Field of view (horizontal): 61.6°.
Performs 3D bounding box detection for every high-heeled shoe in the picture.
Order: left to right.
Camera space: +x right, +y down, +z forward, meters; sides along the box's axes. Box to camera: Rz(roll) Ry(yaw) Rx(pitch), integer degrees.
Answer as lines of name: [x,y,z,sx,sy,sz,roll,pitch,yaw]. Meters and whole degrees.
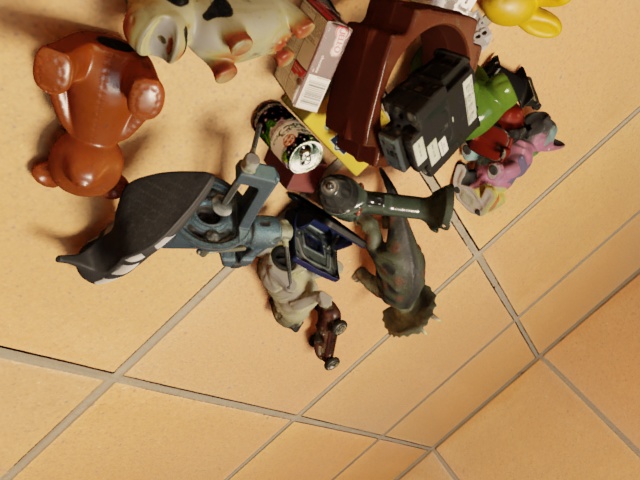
high-heeled shoe: [-0.218,-0.011,0.690,0.249,0.086,0.145,-24,171,10]

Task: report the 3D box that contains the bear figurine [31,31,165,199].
bear figurine: [-0.243,-0.112,0.568,0.120,0.132,0.195,16,118,-24]

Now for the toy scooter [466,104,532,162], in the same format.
toy scooter: [0.314,-0.195,0.961,0.184,0.135,0.075,-19,138,-28]

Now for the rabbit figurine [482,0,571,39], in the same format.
rabbit figurine: [0.327,-0.384,0.812,0.173,0.122,0.162,-30,155,11]

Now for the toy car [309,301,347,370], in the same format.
toy car: [0.011,0.207,1.171,0.053,0.089,0.202,-20,142,-27]

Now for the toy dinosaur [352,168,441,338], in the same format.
toy dinosaur: [0.155,0.056,1.046,0.131,0.192,0.404,-32,145,-13]

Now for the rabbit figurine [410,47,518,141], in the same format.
rabbit figurine: [0.196,-0.240,0.855,0.159,0.121,0.170,-43,127,17]

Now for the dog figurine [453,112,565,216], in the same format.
dog figurine: [0.390,-0.162,1.093,0.219,0.109,0.191,-24,141,-24]

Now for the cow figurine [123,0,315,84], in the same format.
cow figurine: [-0.115,-0.234,0.565,0.195,0.127,0.085,-30,169,-39]

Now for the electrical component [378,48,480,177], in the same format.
electrical component: [0.132,-0.147,0.659,0.134,0.058,0.114,-44,140,-14]

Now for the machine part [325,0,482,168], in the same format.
machine part: [0.110,-0.205,0.710,0.201,0.087,0.201,-14,126,-42]

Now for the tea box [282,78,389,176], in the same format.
tea box: [0.034,-0.179,0.787,0.098,0.068,0.169,-46,145,8]

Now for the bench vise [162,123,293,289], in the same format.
bench vise: [-0.114,-0.037,0.744,0.223,0.129,0.240,13,145,-24]

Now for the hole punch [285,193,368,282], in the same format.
hole punch: [-0.002,-0.003,0.887,0.142,0.116,0.092,26,103,-36]

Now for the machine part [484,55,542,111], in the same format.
machine part: [0.342,-0.280,0.955,0.139,0.084,0.039,10,155,-37]

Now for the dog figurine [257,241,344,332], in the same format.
dog figurine: [-0.071,0.086,0.978,0.190,0.172,0.121,-41,-169,49]

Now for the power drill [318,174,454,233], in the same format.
power drill: [0.100,-0.057,0.844,0.207,0.086,0.232,0,177,1]
